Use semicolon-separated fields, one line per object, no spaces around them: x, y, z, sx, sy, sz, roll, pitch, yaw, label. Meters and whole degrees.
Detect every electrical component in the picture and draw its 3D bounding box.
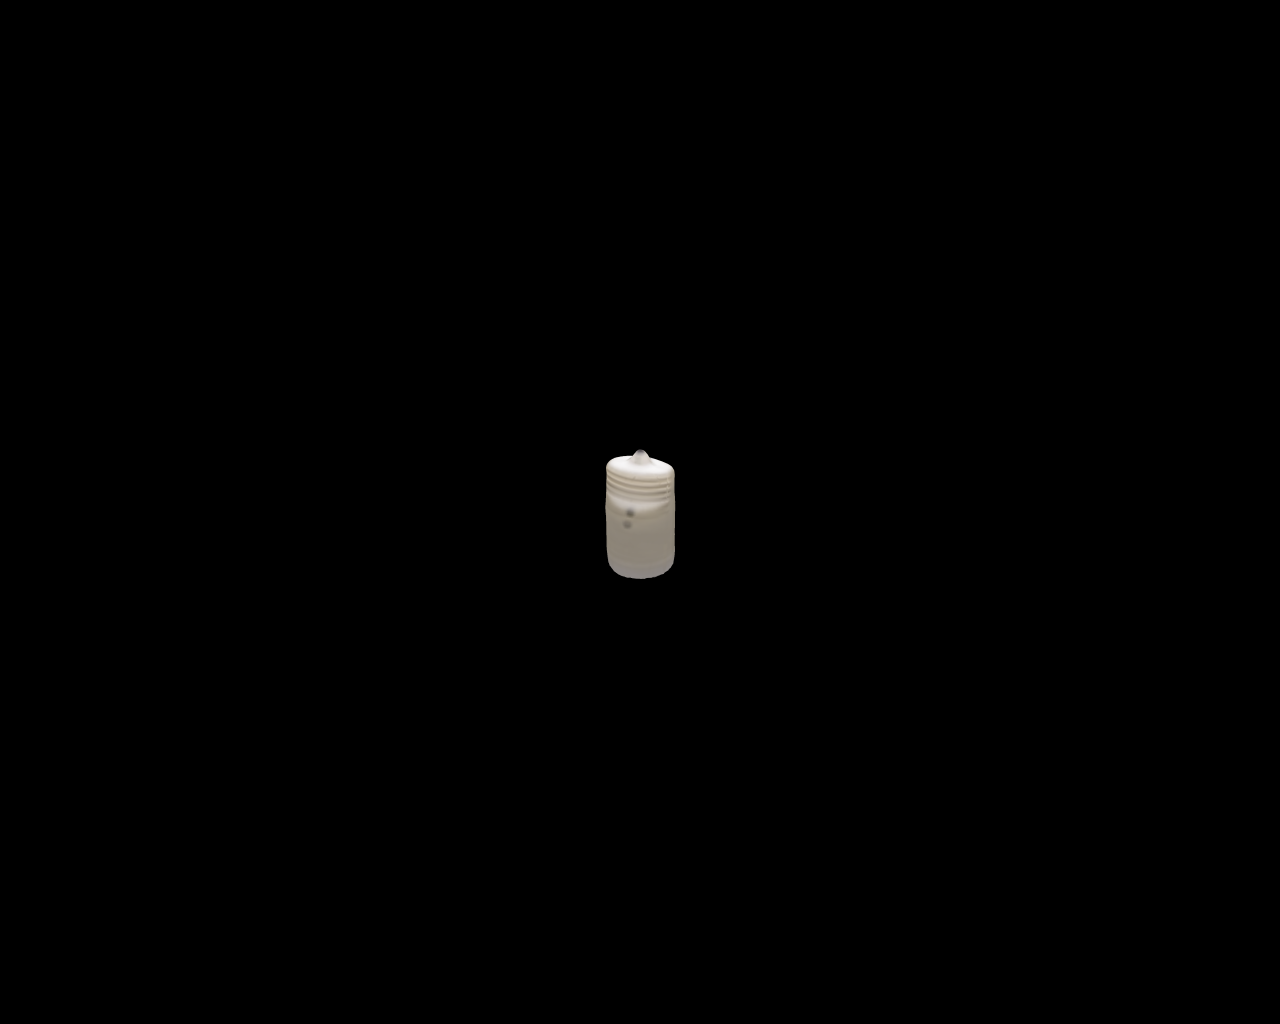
0.001;-0.003;0.650;0.043;0.080;0.043;0;29;0;electrical component
